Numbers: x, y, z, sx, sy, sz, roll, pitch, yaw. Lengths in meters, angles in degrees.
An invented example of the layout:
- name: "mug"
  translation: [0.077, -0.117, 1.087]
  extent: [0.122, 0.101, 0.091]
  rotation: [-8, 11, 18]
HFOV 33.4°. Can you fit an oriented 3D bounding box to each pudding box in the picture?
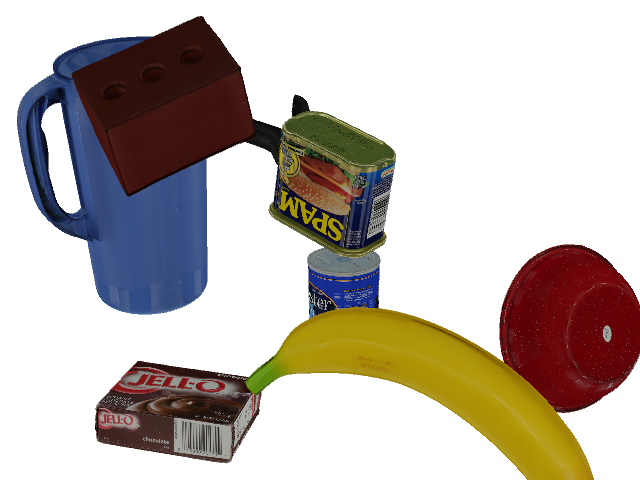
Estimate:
- name: "pudding box"
  translation: [-0.112, 0.136, 0.861]
  extent: [0.113, 0.039, 0.090]
  rotation: [9, 19, 9]

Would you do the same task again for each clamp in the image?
- name: "clamp"
  translation: [-0.036, -0.103, 1.130]
  extent: [0.120, 0.039, 0.172]
  rotation: [-15, 39, -24]

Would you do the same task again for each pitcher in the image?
- name: "pitcher"
  translation: [-0.174, -0.055, 0.980]
  extent: [0.149, 0.243, 0.145]
  rotation: [4, 28, 9]

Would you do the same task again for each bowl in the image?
- name: "bowl"
  translation: [0.248, 0.084, 0.998]
  extent: [0.161, 0.162, 0.055]
  rotation: [0, 1, -27]

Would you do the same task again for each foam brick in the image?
- name: "foam brick"
  translation: [-0.082, -0.071, 0.562]
  extent: [0.078, 0.053, 0.051]
  rotation: [-27, -35, -11]

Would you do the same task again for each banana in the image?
- name: "banana"
  translation: [0.062, 0.081, 0.570]
  extent: [0.198, 0.070, 0.037]
  rotation: [20, 10, 11]

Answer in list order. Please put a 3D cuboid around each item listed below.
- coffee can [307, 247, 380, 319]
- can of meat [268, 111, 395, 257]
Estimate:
- name: "coffee can"
  translation: [0.033, 0.090, 1.516]
  extent: [0.103, 0.140, 0.103]
  rotation: [-1, 21, 0]
- name: "can of meat"
  translation: [0.010, -0.047, 0.870]
  extent: [0.102, 0.084, 0.057]
  rotation: [30, 39, 30]
